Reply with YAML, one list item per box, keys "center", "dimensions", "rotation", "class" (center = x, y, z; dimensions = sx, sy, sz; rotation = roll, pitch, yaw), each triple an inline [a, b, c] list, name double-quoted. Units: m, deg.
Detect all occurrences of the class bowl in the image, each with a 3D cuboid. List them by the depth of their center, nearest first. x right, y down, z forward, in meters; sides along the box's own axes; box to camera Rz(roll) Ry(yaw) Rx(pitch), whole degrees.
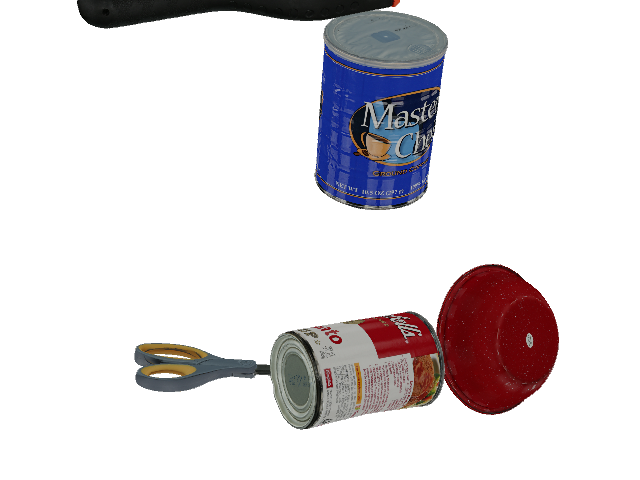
- center: [0.200, 0.105, 1.125]
  dimensions: [0.161, 0.162, 0.055]
  rotation: [0, -3, -35]
  class: "bowl"

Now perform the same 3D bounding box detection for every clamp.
- center: [-0.044, -0.141, 0.578]
  dimensions: [0.171, 0.039, 0.120]
  rotation: [6, 41, 12]
  class: "clamp"

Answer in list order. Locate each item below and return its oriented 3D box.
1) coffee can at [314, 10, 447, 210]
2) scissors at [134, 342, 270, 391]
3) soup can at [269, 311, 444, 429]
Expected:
- center: [0.050, -0.112, 0.916]
  dimensions: [0.103, 0.140, 0.103]
  rotation: [3, 35, -2]
  class: "coffee can"
- center: [-0.082, 0.124, 0.985]
  dimensions: [0.202, 0.016, 0.096]
  rotation: [8, 17, 11]
  class: "scissors"
- center: [0.024, 0.089, 0.735]
  dimensions: [0.102, 0.068, 0.069]
  rotation: [-6, 3, -30]
  class: "soup can"
